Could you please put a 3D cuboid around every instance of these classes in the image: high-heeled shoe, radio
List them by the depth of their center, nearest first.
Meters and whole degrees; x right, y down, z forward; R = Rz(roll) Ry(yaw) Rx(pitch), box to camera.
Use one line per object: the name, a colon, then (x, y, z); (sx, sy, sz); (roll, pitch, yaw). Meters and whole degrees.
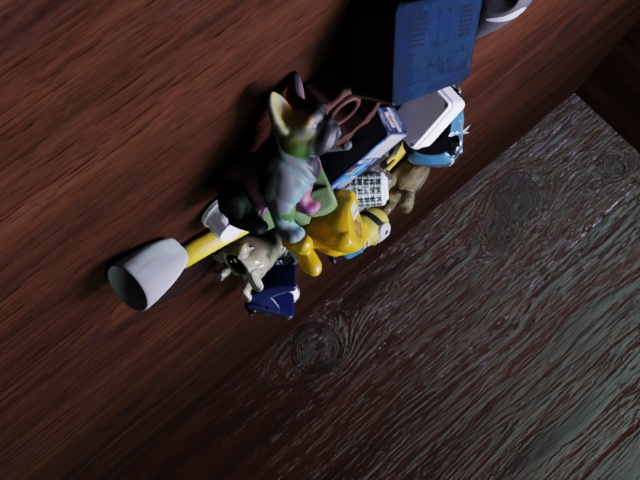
radio: (0.136, -0.272, 0.746); (0.229, 0.073, 0.131); (-29, 132, -41)
high-heeled shoe: (0.274, -0.400, 0.840); (0.145, 0.086, 0.248); (-31, 161, -29)

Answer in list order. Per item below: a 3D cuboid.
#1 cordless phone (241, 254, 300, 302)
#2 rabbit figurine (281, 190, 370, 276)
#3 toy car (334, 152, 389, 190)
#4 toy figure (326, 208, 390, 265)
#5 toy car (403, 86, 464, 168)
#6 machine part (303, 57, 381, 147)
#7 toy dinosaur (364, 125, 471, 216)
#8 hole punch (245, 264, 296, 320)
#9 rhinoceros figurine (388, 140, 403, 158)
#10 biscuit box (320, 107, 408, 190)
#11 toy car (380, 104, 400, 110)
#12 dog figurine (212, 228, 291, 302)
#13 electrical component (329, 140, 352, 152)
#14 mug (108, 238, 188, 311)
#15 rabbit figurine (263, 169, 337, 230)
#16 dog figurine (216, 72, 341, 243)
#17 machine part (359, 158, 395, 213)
cordless phone: (-0.083, 0.084, 1.277); (0.184, 0.146, 0.089); (-28, -169, 30)
rabbit figurine: (-0.002, -0.003, 1.071); (0.173, 0.121, 0.162); (-5, -141, 24)
toy car: (0.087, -0.166, 1.163); (0.202, 0.056, 0.073); (-34, 173, -39)
toy figure: (0.091, -0.013, 1.317); (0.180, 0.089, 0.082); (-27, 179, -14)
toy car: (0.229, -0.221, 1.054); (0.103, 0.109, 0.161); (-7, 103, -70)
machine part: (0.027, -0.206, 0.821); (0.179, 0.056, 0.179); (-37, 167, -10)
toy dinosaur: (0.230, -0.168, 1.415); (0.198, 0.105, 0.471); (-55, -169, -20)
hole punch: (-0.106, 0.106, 1.189); (0.142, 0.116, 0.092); (-96, -162, -62)
rhinoceros figurine: (0.138, -0.218, 1.091); (0.190, 0.073, 0.112); (-40, 169, -9)
biscuit box: (0.068, -0.165, 0.996); (0.059, 0.063, 0.202); (-12, 163, -42)
toy car: (0.171, -0.291, 0.973); (0.202, 0.053, 0.089); (-38, 159, 4)
dog figurine: (-0.117, 0.011, 1.111); (0.190, 0.121, 0.172); (-48, -178, -32)
electrical component: (0.024, -0.166, 0.947); (0.063, 0.021, 0.094); (-5, -171, -3)
mug: (-0.256, 0.052, 0.824); (0.107, 0.081, 0.109); (-43, 169, -41)
rabbit figurine: (-0.065, -0.075, 0.962); (0.170, 0.121, 0.159); (-23, 177, 5)
dog figurine: (-0.065, -0.119, 0.752); (0.108, 0.192, 0.219); (-53, 151, -47)
machine part: (0.097, -0.117, 1.328); (0.243, 0.079, 0.079); (-45, 168, 21)
